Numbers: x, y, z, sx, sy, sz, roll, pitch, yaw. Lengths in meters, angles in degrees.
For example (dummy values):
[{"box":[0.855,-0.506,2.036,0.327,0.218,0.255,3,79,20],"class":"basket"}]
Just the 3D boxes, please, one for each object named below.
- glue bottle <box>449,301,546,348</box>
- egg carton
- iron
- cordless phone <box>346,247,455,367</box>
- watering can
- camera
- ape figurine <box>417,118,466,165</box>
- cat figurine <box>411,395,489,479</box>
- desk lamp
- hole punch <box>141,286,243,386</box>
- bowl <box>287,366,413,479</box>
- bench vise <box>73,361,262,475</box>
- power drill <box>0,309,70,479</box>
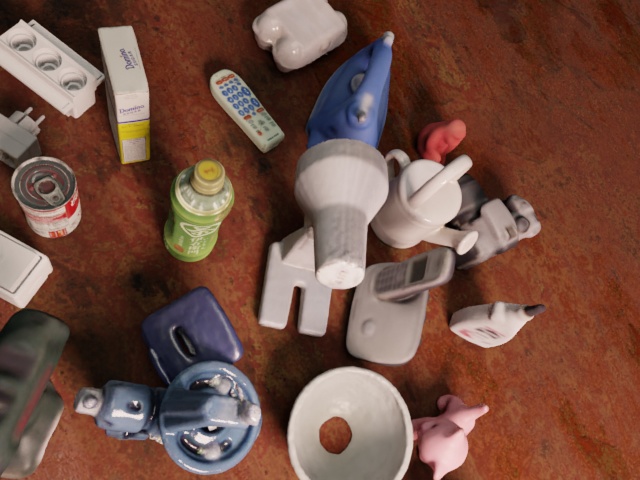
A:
[{"box":[0.256,0.112,0.806,0.078,0.173,0.037,24,65,-10],"class":"glue bottle"},{"box":[-0.029,-0.338,0.923,0.150,0.069,0.107,-40,88,-26],"class":"egg carton"},{"box":[0.071,-0.239,0.883,0.119,0.141,0.258,23,66,-10],"class":"iron"},{"box":[0.111,0.087,0.758,0.094,0.184,0.147,17,67,-13],"class":"cordless phone"},{"box":[0.158,-0.059,0.821,0.173,0.193,0.101,36,64,-4],"class":"watering can"},{"box":[0.259,-0.043,0.902,0.143,0.100,0.137,-25,81,-25],"class":"camera"},{"box":[0.203,-0.164,0.930,0.078,0.092,0.076,-21,79,-24],"class":"ape figurine"},{"box":[0.172,0.257,0.757,0.128,0.117,0.067,-30,83,-25],"class":"cat figurine"},{"box":[0.007,0.003,0.736,0.118,0.213,0.203,13,68,-14],"class":"desk lamp"},{"box":[-0.158,0.126,0.703,0.101,0.091,0.108,-29,82,-25],"class":"hole punch"},{"box":[0.030,0.250,0.734,0.168,0.074,0.167,6,70,-17],"class":"bowl"},{"box":[-0.150,0.195,0.610,0.208,0.219,0.121,-6,73,-21],"class":"bench vise"},{"box":[-0.315,0.188,0.562,0.076,0.208,0.230,21,66,-11],"class":"power drill"}]
